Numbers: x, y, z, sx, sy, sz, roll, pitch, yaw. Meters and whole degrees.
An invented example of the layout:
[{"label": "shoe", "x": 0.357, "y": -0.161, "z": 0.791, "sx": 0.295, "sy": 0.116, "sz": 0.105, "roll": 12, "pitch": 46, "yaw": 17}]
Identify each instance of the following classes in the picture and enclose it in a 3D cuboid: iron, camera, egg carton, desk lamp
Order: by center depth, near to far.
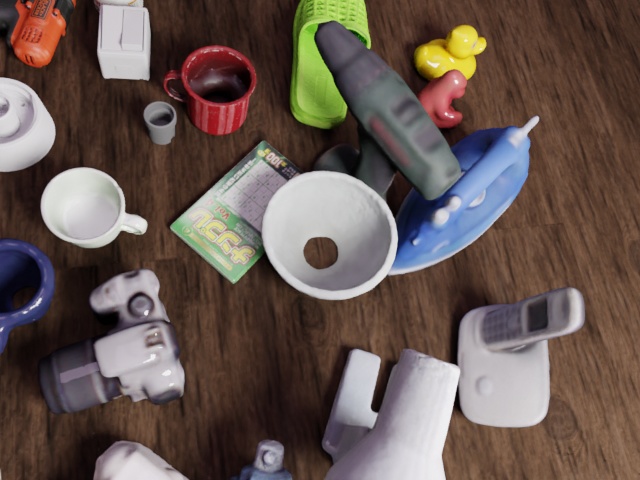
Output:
[{"label": "egg carton", "x": -0.172, "y": 0.277, "z": 0.566, "sx": 0.150, "sy": 0.069, "sz": 0.107, "roll": 36, "pitch": 66, "yaw": 3}, {"label": "desk lamp", "x": 0.067, "y": 0.198, "z": 0.572, "sx": 0.118, "sy": 0.213, "sz": 0.203, "roll": 19, "pitch": 66, "yaw": -4}, {"label": "camera", "x": -0.222, "y": 0.114, "z": 0.602, "sx": 0.137, "sy": 0.100, "sz": 0.143, "roll": -17, "pitch": 73, "yaw": -18}, {"label": "iron", "x": 0.185, "y": -0.060, "z": 0.741, "sx": 0.118, "sy": 0.141, "sz": 0.259, "roll": 43, "pitch": 66, "yaw": 6}]

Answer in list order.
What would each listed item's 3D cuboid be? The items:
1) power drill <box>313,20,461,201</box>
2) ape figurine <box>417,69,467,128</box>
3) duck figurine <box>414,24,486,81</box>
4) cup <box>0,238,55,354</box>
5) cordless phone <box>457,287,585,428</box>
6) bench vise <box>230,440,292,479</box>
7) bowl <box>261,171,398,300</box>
[{"label": "power drill", "x": 0.059, "y": -0.125, "z": 0.701, "sx": 0.229, "sy": 0.208, "sz": 0.076, "roll": 45, "pitch": 67, "yaw": 7}, {"label": "ape figurine", "x": 0.181, "y": -0.209, "z": 0.826, "sx": 0.076, "sy": 0.092, "sz": 0.078, "roll": 9, "pitch": 67, "yaw": -9}, {"label": "duck figurine", "x": 0.199, "y": -0.288, "z": 0.865, "sx": 0.105, "sy": 0.086, "sz": 0.077, "roll": -1, "pitch": 69, "yaw": -13}, {"label": "cup", "x": -0.321, "y": 0.068, "z": 0.601, "sx": 0.092, "sy": 0.095, "sz": 0.118, "roll": 3, "pitch": 68, "yaw": -11}, {"label": "cordless phone", "x": 0.232, "y": 0.134, "z": 0.651, "sx": 0.094, "sy": 0.185, "sz": 0.147, "roll": 7, "pitch": 67, "yaw": -10}, {"label": "bench vise", "x": -0.064, "y": 0.290, "z": 0.502, "sx": 0.122, "sy": 0.219, "sz": 0.207, "roll": -8, "pitch": 71, "yaw": -15}, {"label": "bowl", "x": 0.007, "y": 0.003, "z": 0.712, "sx": 0.167, "sy": 0.074, "sz": 0.167, "roll": 5, "pitch": 68, "yaw": -11}]
